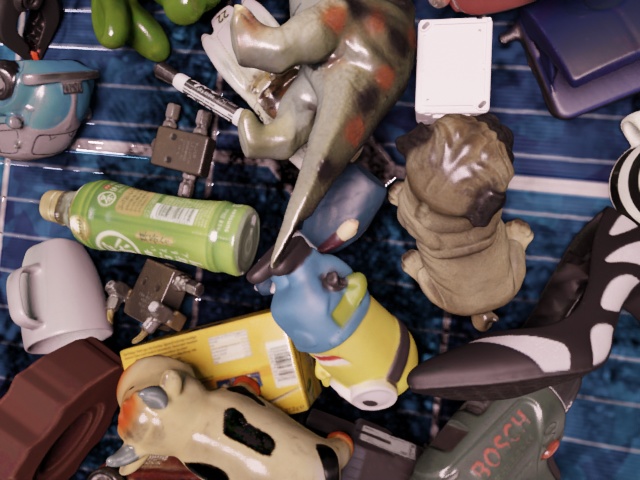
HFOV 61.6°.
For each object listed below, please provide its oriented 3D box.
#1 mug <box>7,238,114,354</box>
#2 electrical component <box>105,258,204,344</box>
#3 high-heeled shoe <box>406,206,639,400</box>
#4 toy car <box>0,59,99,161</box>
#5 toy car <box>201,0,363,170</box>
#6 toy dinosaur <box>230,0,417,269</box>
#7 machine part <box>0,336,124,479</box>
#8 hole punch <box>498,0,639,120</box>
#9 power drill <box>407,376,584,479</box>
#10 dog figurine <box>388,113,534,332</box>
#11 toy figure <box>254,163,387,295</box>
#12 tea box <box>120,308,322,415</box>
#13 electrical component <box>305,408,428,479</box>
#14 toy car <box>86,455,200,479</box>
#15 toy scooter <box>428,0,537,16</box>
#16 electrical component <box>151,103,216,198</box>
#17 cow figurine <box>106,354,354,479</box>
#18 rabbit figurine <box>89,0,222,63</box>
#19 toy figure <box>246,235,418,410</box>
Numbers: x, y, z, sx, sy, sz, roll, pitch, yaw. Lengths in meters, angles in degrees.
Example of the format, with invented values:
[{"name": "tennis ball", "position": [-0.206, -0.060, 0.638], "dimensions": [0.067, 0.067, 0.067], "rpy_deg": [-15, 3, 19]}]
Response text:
[{"name": "mug", "position": [-0.270, 0.053, 0.542], "dimensions": [0.081, 0.109, 0.107], "rpy_deg": [-25, 70, 16]}, {"name": "electrical component", "position": [-0.168, 0.058, 0.532], "dimensions": [0.102, 0.045, 0.078], "rpy_deg": [23, 87, 40]}, {"name": "high-heeled shoe", "position": [0.172, 0.040, 0.421], "dimensions": [0.249, 0.086, 0.145], "rpy_deg": [-3, 63, -17]}, {"name": "toy car", "position": [-0.309, -0.133, 0.551], "dimensions": [0.162, 0.109, 0.102], "rpy_deg": [3, 108, 19]}, {"name": "toy car", "position": [-0.038, -0.146, 0.518], "dimensions": [0.073, 0.056, 0.202], "rpy_deg": [-39, 83, 9]}, {"name": "toy dinosaur", "position": [0.017, -0.186, 0.445], "dimensions": [0.192, 0.131, 0.404], "rpy_deg": [-8, 84, -7]}, {"name": "machine part", "position": [-0.251, 0.177, 0.501], "dimensions": [0.056, 0.179, 0.179], "rpy_deg": [30, 95, 6]}, {"name": "hole punch", "position": [0.237, -0.178, 0.451], "dimensions": [0.142, 0.092, 0.115], "rpy_deg": [-22, 82, 14]}, {"name": "power drill", "position": [0.195, 0.202, 0.442], "dimensions": [0.232, 0.086, 0.207], "rpy_deg": [-30, 96, -19]}, {"name": "dog figurine", "position": [0.115, -0.001, 0.420], "dimensions": [0.121, 0.190, 0.172], "rpy_deg": [-30, 86, 10]}, {"name": "toy figure", "position": [-0.002, -0.001, 0.505], "dimensions": [0.058, 0.064, 0.154], "rpy_deg": [39, 105, -6]}, {"name": "tea box", "position": [-0.094, 0.128, 0.521], "dimensions": [0.170, 0.068, 0.098], "rpy_deg": [-14, 87, 12]}, {"name": "electrical component", "position": [0.040, 0.199, 0.492], "dimensions": [0.119, 0.075, 0.047], "rpy_deg": [16, 92, 7]}, {"name": "toy car", "position": [-0.126, 0.223, 0.518], "dimensions": [0.202, 0.089, 0.053], "rpy_deg": [-1, 90, 13]}, {"name": "toy scooter", "position": [0.162, -0.237, 0.443], "dimensions": [0.135, 0.184, 0.075], "rpy_deg": [-9, 127, 31]}, {"name": "electrical component", "position": [-0.144, -0.092, 0.556], "dimensions": [0.063, 0.021, 0.094], "rpy_deg": [14, 93, 11]}, {"name": "cow figurine", "position": [-0.075, 0.156, 0.419], "dimensions": [0.195, 0.127, 0.085], "rpy_deg": [29, 93, 9]}, {"name": "rabbit figurine", "position": [-0.175, -0.262, 0.534], "dimensions": [0.170, 0.121, 0.159], "rpy_deg": [7, 98, 29]}, {"name": "toy figure", "position": [0.020, 0.071, 0.463], "dimensions": [0.089, 0.082, 0.180], "rpy_deg": [-41, 111, -14]}]
